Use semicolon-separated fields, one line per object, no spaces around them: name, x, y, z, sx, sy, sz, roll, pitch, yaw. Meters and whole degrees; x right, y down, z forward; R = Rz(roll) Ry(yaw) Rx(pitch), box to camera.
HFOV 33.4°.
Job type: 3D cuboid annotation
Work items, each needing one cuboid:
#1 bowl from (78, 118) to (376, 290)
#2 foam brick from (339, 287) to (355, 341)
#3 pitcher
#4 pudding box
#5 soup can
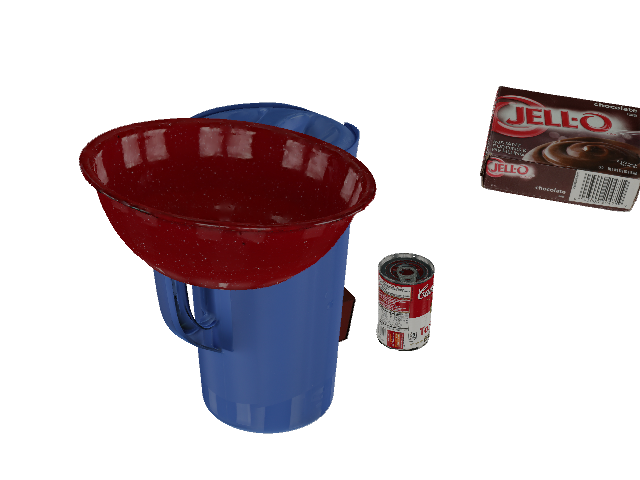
bowl;-0.053;-0.017;0.592;0.162;0.055;0.162;6;24;-3
foam brick;-0.012;0.059;1.006;0.052;0.051;0.078;-15;41;-31
pitcher;-0.048;0.026;0.818;0.149;0.243;0.145;0;25;-3
pudding box;0.181;-0.070;0.800;0.113;0.039;0.090;12;44;6
soup can;0.103;0.076;1.305;0.068;0.102;0.068;0;30;0
